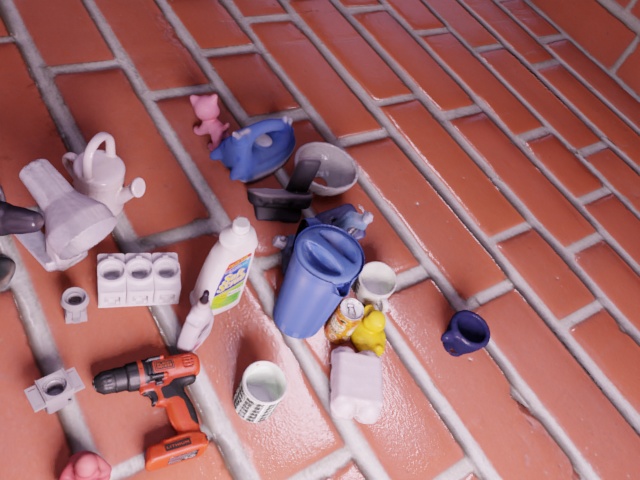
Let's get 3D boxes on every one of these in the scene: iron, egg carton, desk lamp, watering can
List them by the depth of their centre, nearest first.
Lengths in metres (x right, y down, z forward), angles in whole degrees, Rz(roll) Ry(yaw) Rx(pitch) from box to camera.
[{"bbox_3d":[-0.477,-0.034,1.050,0.203,0.213,0.118,41,50,13],"label":"desk lamp"},{"bbox_3d":[0.069,0.281,1.111,0.107,0.069,0.150,12,50,-13],"label":"egg carton"},{"bbox_3d":[-0.438,-0.135,1.160,0.173,0.194,0.101,10,50,-14],"label":"watering can"},{"bbox_3d":[-0.137,-0.246,1.406,0.118,0.141,0.259,45,51,16],"label":"iron"}]

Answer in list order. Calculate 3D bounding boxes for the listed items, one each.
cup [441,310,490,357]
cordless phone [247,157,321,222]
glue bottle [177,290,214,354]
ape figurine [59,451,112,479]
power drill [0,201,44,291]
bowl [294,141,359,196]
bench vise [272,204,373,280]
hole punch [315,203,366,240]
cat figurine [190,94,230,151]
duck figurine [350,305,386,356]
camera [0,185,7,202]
[{"bbox_3d":[0.297,0.215,1.238,0.118,0.095,0.091,-10,57,-28],"label":"cup"},{"bbox_3d":[-0.080,-0.130,1.305,0.148,0.185,0.094,-3,54,-23],"label":"cordless phone"},{"bbox_3d":[-0.219,0.142,1.038,0.037,0.173,0.078,31,48,5],"label":"glue bottle"},{"bbox_3d":[-0.356,0.352,0.868,0.078,0.092,0.076,2,52,-20],"label":"ape figurine"},{"bbox_3d":[-0.587,-0.002,0.983,0.230,0.208,0.075,12,49,-12],"label":"power drill"},{"bbox_3d":[0.009,-0.166,1.444,0.168,0.074,0.167,11,50,-13],"label":"bowl"},{"bbox_3d":[0.015,0.014,1.204,0.208,0.219,0.121,-5,55,-25],"label":"bench vise"},{"bbox_3d":[0.041,-0.021,1.329,0.101,0.091,0.108,-7,56,-26],"label":"hole punch"},{"bbox_3d":[-0.267,-0.303,1.415,0.127,0.117,0.067,45,51,16],"label":"cat figurine"},{"bbox_3d":[0.110,0.185,1.194,0.078,0.086,0.104,-3,54,-23],"label":"duck figurine"},{"bbox_3d":[-0.680,-0.099,1.097,0.143,0.100,0.136,-1,54,-23],"label":"camera"}]
